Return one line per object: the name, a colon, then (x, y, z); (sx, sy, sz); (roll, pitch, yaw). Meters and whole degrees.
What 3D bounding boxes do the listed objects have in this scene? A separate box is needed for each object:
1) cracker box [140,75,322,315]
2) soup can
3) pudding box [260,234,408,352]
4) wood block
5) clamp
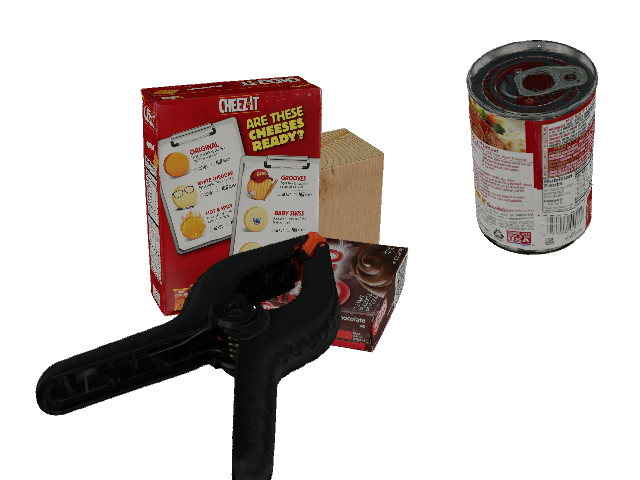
cracker box: (-0.086, -0.045, 1.041); (0.164, 0.214, 0.072); (-8, 22, -21)
soup can: (0.119, -0.050, 0.595); (0.068, 0.102, 0.068); (-6, 43, 6)
pudding box: (0.012, 0.038, 0.824); (0.090, 0.039, 0.113); (8, 26, 15)
wood block: (0.010, -0.014, 1.254); (0.090, 0.206, 0.090); (-15, 32, -26)
clamp: (-0.035, 0.054, 0.513); (0.120, 0.039, 0.171); (31, 48, 25)
